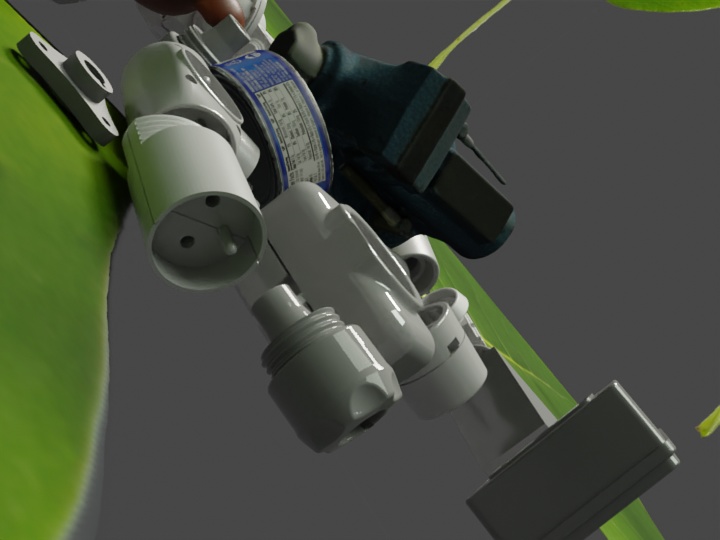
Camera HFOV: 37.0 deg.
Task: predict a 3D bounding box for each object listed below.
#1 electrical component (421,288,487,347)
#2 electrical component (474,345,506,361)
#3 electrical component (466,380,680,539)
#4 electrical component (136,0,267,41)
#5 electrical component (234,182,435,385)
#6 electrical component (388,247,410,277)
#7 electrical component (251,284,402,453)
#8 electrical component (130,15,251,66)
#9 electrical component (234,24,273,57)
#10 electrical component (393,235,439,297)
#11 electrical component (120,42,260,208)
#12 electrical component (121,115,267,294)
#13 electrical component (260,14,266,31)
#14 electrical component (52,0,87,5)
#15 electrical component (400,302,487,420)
[{"bbox_3d":[0.075,0.048,0.888,0.055,0.048,0.066,57,5,-27],"label":"electrical component"},{"bbox_3d":[0.093,0.087,0.823,0.066,0.048,0.055,57,1,33],"label":"electrical component"},{"bbox_3d":[0.124,0.117,0.622,0.056,0.109,0.109,51,7,12],"label":"electrical component"},{"bbox_3d":[-0.107,-0.180,0.725,0.051,0.080,0.080,37,16,-46],"label":"electrical component"},{"bbox_3d":[-0.012,0.011,0.476,0.095,0.059,0.054,56,8,25],"label":"electrical component"},{"bbox_3d":[0.000,0.000,0.663,0.043,0.043,0.081,55,8,18],"label":"electrical component"},{"bbox_3d":[-0.017,0.034,0.404,0.062,0.043,0.043,53,7,15],"label":"electrical component"},{"bbox_3d":[-0.087,-0.109,0.571,0.048,0.062,0.048,51,8,-9],"label":"electrical component"},{"bbox_3d":[-0.080,-0.158,0.885,0.080,0.051,0.080,51,8,-10],"label":"electrical component"},{"bbox_3d":[0.033,-0.008,0.864,0.055,0.055,0.047,46,14,-41],"label":"electrical component"},{"bbox_3d":[-0.072,-0.058,0.491,0.079,0.044,0.077,48,9,-34],"label":"electrical component"},{"bbox_3d":[-0.066,-0.032,0.411,0.043,0.043,0.081,47,9,-38],"label":"electrical component"},{"bbox_3d":[-0.114,-0.213,0.928,0.055,0.055,0.047,52,11,0],"label":"electrical component"},{"bbox_3d":[-0.133,-0.167,0.504,0.051,0.080,0.080,59,8,6],"label":"electrical component"},{"bbox_3d":[0.041,0.054,0.623,0.047,0.055,0.055,55,7,-12],"label":"electrical component"}]
